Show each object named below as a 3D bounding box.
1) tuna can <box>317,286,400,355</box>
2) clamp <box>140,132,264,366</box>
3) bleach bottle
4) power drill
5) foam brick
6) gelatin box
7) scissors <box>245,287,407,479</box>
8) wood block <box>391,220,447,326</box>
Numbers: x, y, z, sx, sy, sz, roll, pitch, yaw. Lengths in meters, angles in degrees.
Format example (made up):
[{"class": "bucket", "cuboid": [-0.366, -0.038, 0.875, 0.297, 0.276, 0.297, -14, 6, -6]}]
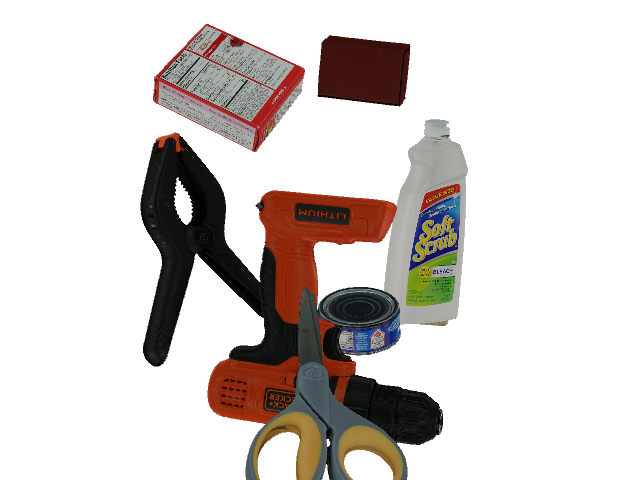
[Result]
[{"class": "tuna can", "cuboid": [0.040, 0.081, 1.095, 0.086, 0.034, 0.086, -2, 26, 1]}, {"class": "clamp", "cuboid": [-0.114, 0.002, 1.017, 0.036, 0.210, 0.164, -8, 1, 42]}, {"class": "bleach bottle", "cuboid": [0.130, -0.025, 1.333, 0.102, 0.251, 0.068, -3, 17, -17]}, {"class": "power drill", "cuboid": [0.011, 0.059, 0.823, 0.184, 0.187, 0.057, 7, -1, 9]}, {"class": "foam brick", "cuboid": [0.040, -0.155, 0.975, 0.078, 0.051, 0.053, 8, 18, 9]}, {"class": "gelatin box", "cuboid": [-0.067, -0.114, 0.786, 0.089, 0.073, 0.030, 26, -37, 10]}, {"class": "scissors", "cuboid": [0.013, 0.092, 0.629, 0.096, 0.016, 0.201, 13, 32, 8]}, {"class": "wood block", "cuboid": [0.148, 0.039, 1.593, 0.091, 0.090, 0.206, 4, 24, 4]}]
